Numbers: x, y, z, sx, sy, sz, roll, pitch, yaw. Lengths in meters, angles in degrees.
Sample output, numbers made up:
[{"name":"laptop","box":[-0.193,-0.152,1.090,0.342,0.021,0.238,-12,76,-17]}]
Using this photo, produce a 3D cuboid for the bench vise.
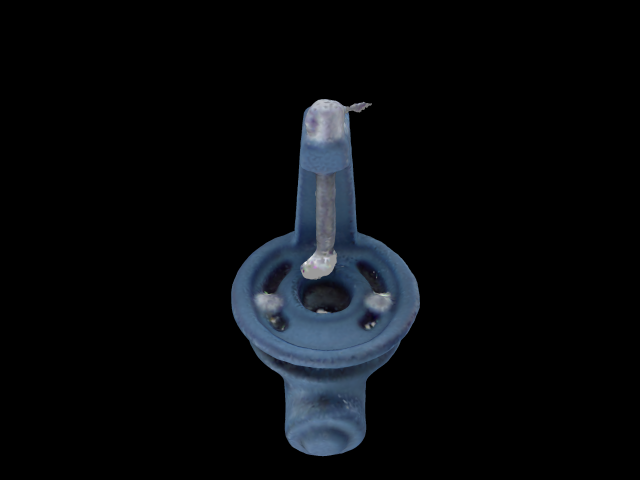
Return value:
[{"name":"bench vise","box":[-0.008,0.003,0.397,0.122,0.220,0.207,-8,26,-16]}]
